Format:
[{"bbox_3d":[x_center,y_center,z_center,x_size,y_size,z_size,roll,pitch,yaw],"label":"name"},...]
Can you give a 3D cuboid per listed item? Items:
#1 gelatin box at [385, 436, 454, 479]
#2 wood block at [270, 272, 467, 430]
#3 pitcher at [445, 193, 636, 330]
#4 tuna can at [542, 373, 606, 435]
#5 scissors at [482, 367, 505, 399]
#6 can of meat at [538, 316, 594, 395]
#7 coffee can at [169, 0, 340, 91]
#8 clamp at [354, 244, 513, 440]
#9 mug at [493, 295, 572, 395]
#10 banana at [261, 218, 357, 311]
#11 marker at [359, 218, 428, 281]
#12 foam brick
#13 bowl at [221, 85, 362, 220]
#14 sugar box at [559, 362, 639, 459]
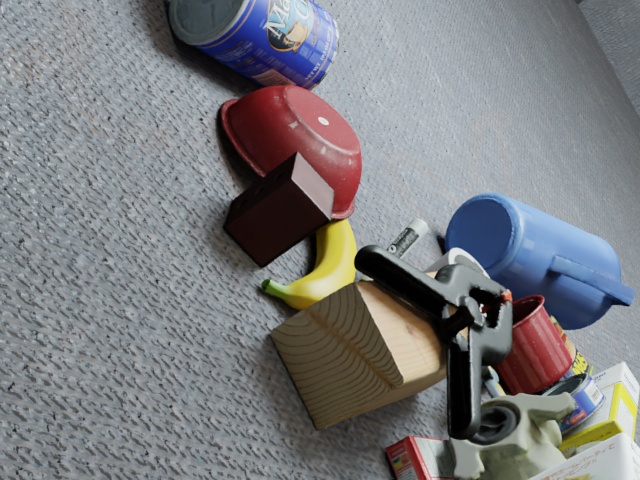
[{"bbox_3d":[0.100,0.209,0.914,0.089,0.030,0.073,21,41,-54],"label":"gelatin box"},{"bbox_3d":[0.060,0.088,0.917,0.205,0.090,0.091,-2,62,-62],"label":"wood block"},{"bbox_3d":[0.271,0.027,1.320,0.242,0.149,0.145,22,45,-46],"label":"pitcher"},{"bbox_3d":[0.274,0.185,1.194,0.034,0.086,0.086,55,25,1],"label":"tuna can"},{"bbox_3d":[0.178,0.153,1.075,0.096,0.016,0.201,65,8,29],"label":"scissors"},{"bbox_3d":[0.279,0.148,1.286,0.084,0.058,0.102,54,24,1],"label":"can of meat"},{"bbox_3d":[-0.062,-0.211,1.041,0.140,0.103,0.103,25,39,-49],"label":"coffee can"},{"bbox_3d":[0.117,0.076,0.882,0.209,0.036,0.164,0,62,-58],"label":"clamp"},{"bbox_3d":[0.224,0.120,1.197,0.081,0.093,0.117,59,-13,-7],"label":"mug"},{"bbox_3d":[0.004,0.017,0.964,0.069,0.037,0.197,51,25,-11],"label":"banana"},{"bbox_3d":[0.063,0.023,1.018,0.020,0.020,0.121,51,59,-11],"label":"marker"},{"bbox_3d":[-0.034,-0.026,0.900,0.051,0.078,0.053,46,25,-20],"label":"foam brick"},{"bbox_3d":[-0.014,-0.095,1.008,0.162,0.055,0.162,34,26,-19],"label":"bowl"},{"bbox_3d":[0.318,0.208,1.239,0.048,0.093,0.176,58,25,-1],"label":"sugar box"}]
